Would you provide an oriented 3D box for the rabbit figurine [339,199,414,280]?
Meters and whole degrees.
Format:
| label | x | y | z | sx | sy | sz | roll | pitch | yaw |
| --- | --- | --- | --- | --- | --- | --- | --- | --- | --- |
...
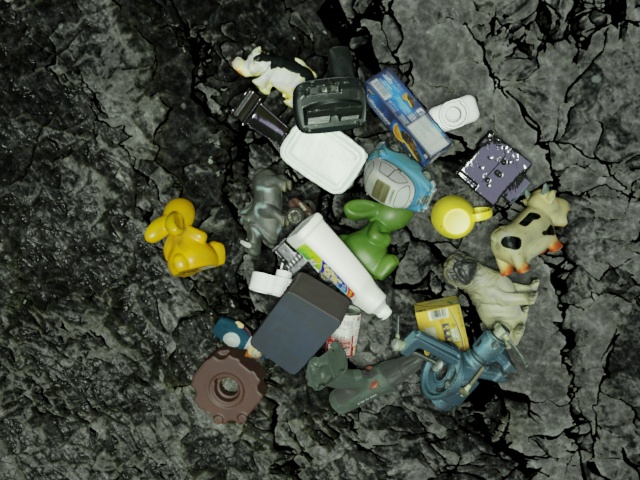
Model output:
| label | x | y | z | sx | sy | sz | roll | pitch | yaw |
| --- | --- | --- | --- | --- | --- | --- | --- | --- | --- |
| rabbit figurine | 0.117 | -0.021 | 1.127 | 0.159 | 0.121 | 0.170 | 36 | 85 | 7 |

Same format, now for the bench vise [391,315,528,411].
| label | x | y | z | sx | sy | sz | roll | pitch | yaw |
| --- | --- | --- | --- | --- | --- | --- | --- | --- | --- |
| bench vise | 0.255 | 0.230 | 1.051 | 0.240 | 0.129 | 0.223 | 27 | 123 | -17 |

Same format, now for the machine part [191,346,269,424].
| label | x | y | z | sx | sy | sz | roll | pitch | yaw |
| --- | --- | --- | --- | --- | --- | --- | --- | --- | --- |
| machine part | -0.212 | 0.340 | 1.253 | 0.179 | 0.056 | 0.179 | 1 | 99 | 8 |

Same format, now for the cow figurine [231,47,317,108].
| label | x | y | z | sx | sy | sz | roll | pitch | yaw |
| --- | --- | --- | --- | --- | --- | --- | --- | --- | --- |
| cow figurine | -0.094 | -0.346 | 1.104 | 0.167 | 0.068 | 0.098 | 32 | 97 | -2 |

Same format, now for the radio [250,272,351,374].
| label | x | y | z | sx | sy | sz | roll | pitch | yaw |
| --- | --- | --- | --- | --- | --- | --- | --- | --- | --- |
| radio | -0.048 | 0.179 | 1.142 | 0.131 | 0.073 | 0.229 | 34 | 129 | -2 |

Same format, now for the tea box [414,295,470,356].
| label | x | y | z | sx | sy | sz | roll | pitch | yaw |
| --- | --- | --- | --- | --- | --- | --- | --- | --- | --- |
| tea box | 0.267 | 0.214 | 1.153 | 0.098 | 0.068 | 0.169 | -11 | 100 | 10 |

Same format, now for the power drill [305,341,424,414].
| label | x | y | z | sx | sy | sz | roll | pitch | yaw |
| --- | --- | --- | --- | --- | --- | --- | --- | --- | --- |
| power drill | 0.086 | 0.282 | 1.148 | 0.232 | 0.207 | 0.086 | -39 | 50 | 21 |

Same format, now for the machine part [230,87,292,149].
| label | x | y | z | sx | sy | sz | roll | pitch | yaw |
| --- | --- | --- | --- | --- | --- | --- | --- | --- | --- |
| machine part | -0.118 | -0.255 | 1.140 | 0.139 | 0.039 | 0.084 | 42 | 98 | 1 |

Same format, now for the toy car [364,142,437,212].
| label | x | y | z | sx | sy | sz | roll | pitch | yaw |
| --- | --- | --- | --- | --- | --- | --- | --- | --- | --- |
| toy car | 0.141 | -0.111 | 1.055 | 0.162 | 0.103 | 0.109 | 42 | 137 | 23 |

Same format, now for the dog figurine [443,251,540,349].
| label | x | y | z | sx | sy | sz | roll | pitch | yaw |
| --- | --- | --- | --- | --- | --- | --- | --- | --- | --- |
| dog figurine | 0.339 | 0.126 | 1.123 | 0.191 | 0.121 | 0.172 | 18 | 100 | 19 |

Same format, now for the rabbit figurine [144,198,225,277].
| label | x | y | z | sx | sy | sz | roll | pitch | yaw |
| --- | --- | --- | --- | --- | --- | --- | --- | --- | --- |
| rabbit figurine | -0.305 | -0.010 | 1.168 | 0.122 | 0.162 | 0.173 | -16 | 80 | 23 |

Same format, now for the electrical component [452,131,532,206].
| label | x | y | z | sx | sy | sz | roll | pitch | yaw |
| --- | --- | --- | --- | --- | --- | --- | --- | --- | --- |
| electrical component | 0.354 | -0.137 | 1.083 | 0.134 | 0.058 | 0.115 | 38 | 105 | 1 |

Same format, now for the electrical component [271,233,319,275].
| label | x | y | z | sx | sy | sz | roll | pitch | yaw |
| --- | --- | --- | --- | --- | --- | --- | --- | --- | --- |
| electrical component | -0.045 | 0.043 | 1.166 | 0.048 | 0.075 | 0.119 | -42 | 95 | 12 |

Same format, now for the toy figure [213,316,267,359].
| label | x | y | z | sx | sy | sz | roll | pitch | yaw |
| --- | --- | --- | --- | --- | --- | --- | --- | --- | --- |
| toy figure | -0.170 | 0.231 | 1.228 | 0.154 | 0.058 | 0.064 | 29 | 141 | 1 |

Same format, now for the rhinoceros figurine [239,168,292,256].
| label | x | y | z | sx | sy | sz | roll | pitch | yaw |
| --- | --- | --- | --- | --- | --- | --- | --- | --- | --- |
| rhinoceros figurine | -0.121 | -0.058 | 1.158 | 0.112 | 0.073 | 0.190 | 12 | 101 | 5 |

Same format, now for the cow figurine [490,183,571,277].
| label | x | y | z | sx | sy | sz | roll | pitch | yaw |
| --- | --- | --- | --- | --- | --- | --- | --- | --- | --- |
| cow figurine | 0.415 | -0.026 | 1.058 | 0.195 | 0.085 | 0.127 | -30 | 94 | -19 |

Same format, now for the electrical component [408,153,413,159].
| label | x | y | z | sx | sy | sz | roll | pitch | yaw |
| --- | --- | --- | --- | --- | --- | --- | --- | --- | --- |
| electrical component | 0.188 | -0.143 | 1.111 | 0.078 | 0.045 | 0.102 | 3 | 101 | 6 |

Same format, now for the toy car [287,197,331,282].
| label | x | y | z | sx | sy | sz | roll | pitch | yaw |
| --- | --- | --- | --- | --- | --- | --- | --- | --- | --- |
| toy car | -0.002 | -0.003 | 1.140 | 0.053 | 0.089 | 0.202 | -26 | 95 | 27 |

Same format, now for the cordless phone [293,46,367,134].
| label | x | y | z | sx | sy | sz | roll | pitch | yaw |
| --- | --- | --- | --- | --- | --- | --- | --- | --- | --- |
| cordless phone | 0.013 | -0.307 | 1.063 | 0.147 | 0.088 | 0.184 | -8 | 70 | -5 |

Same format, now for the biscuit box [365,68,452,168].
| label | x | y | z | sx | sy | sz | roll | pitch | yaw |
| --- | --- | --- | --- | --- | --- | --- | --- | --- | --- |
| biscuit box | 0.169 | -0.241 | 1.063 | 0.059 | 0.062 | 0.203 | -35 | 81 | -13 |
